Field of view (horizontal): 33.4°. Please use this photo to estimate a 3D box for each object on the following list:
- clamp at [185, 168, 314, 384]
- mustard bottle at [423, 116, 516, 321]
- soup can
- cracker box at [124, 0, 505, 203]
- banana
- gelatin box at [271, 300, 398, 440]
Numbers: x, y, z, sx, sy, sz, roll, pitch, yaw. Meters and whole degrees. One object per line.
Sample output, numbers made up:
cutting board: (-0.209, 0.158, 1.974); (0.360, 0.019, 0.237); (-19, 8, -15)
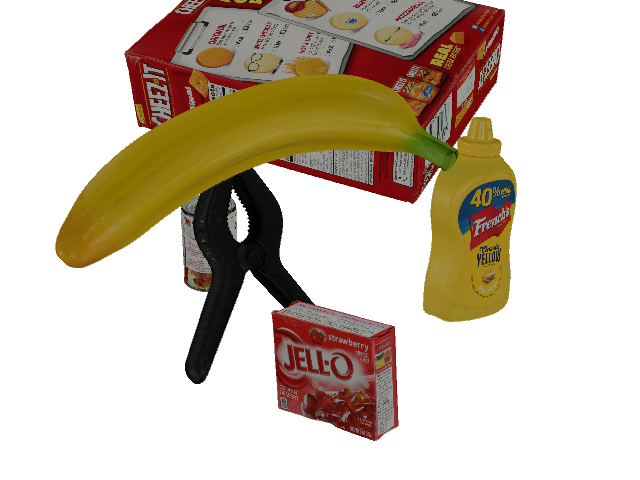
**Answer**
clamp: (-0.062, 0.019, 0.997); (0.164, 0.210, 0.036); (-4, -1, -40)
mustard bottle: (0.147, -0.023, 1.024); (0.096, 0.192, 0.058); (-11, 21, -37)
soup can: (-0.135, 0.002, 1.296); (0.068, 0.102, 0.068); (0, 26, 0)
cracker box: (0.000, -0.119, 0.744); (0.214, 0.072, 0.164); (17, 44, 20)
banana: (-0.035, -0.042, 0.507); (0.197, 0.037, 0.070); (-17, 48, -15)
gelatin box: (0.009, 0.086, 0.715); (0.089, 0.073, 0.030); (12, 23, 38)
